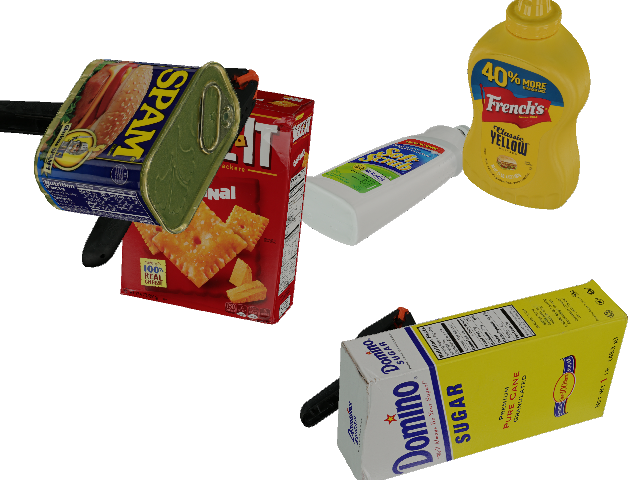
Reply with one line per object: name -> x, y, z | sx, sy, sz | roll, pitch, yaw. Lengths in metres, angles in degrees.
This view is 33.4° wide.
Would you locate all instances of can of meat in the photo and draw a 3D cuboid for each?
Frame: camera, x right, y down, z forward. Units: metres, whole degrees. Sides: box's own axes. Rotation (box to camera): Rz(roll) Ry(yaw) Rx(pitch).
can of meat -> -0.107, -0.059, 0.623 | 0.084, 0.102, 0.057 | 9, -33, 25

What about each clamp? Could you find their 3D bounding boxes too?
clamp -> 0.068, 0.136, 1.059 | 0.120, 0.039, 0.171 | 19, 49, 22
clamp -> -0.131, -0.073, 0.815 | 0.209, 0.165, 0.036 | -22, -27, -22

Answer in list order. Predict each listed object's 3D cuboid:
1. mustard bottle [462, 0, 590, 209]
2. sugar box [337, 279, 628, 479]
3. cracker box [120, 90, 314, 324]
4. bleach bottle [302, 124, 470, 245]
mustard bottle -> 0.163, -0.117, 0.842 | 0.096, 0.192, 0.058 | 26, 51, 28
sugar box -> 0.099, 0.088, 0.666 | 0.176, 0.093, 0.048 | -14, 40, -18
cracker box -> -0.102, -0.038, 1.021 | 0.164, 0.214, 0.072 | 11, 22, 12
bleach bottle -> 0.093, -0.084, 1.301 | 0.103, 0.068, 0.250 | 28, 46, 35
